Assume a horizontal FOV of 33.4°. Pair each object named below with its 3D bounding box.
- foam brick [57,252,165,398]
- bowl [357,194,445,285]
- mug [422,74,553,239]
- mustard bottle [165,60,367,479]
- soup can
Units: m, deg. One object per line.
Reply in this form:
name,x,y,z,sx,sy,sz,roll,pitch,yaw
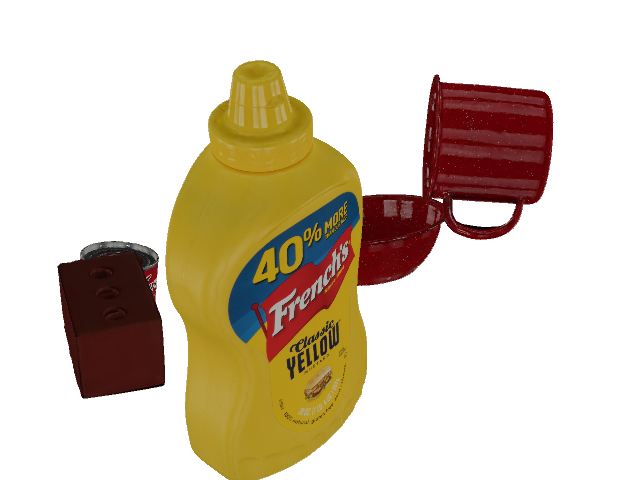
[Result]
foam brick,-0.131,0.052,0.667,0.053,0.051,0.078,-9,35,-19
bowl,0.046,0.003,1.030,0.162,0.055,0.162,-7,17,2
mug,0.117,-0.057,0.755,0.081,0.117,0.093,4,-19,1
mustard bottle,-0.021,0.011,0.459,0.058,0.192,0.096,30,48,35
soup can,-0.181,0.060,0.948,0.068,0.102,0.068,6,19,-2
